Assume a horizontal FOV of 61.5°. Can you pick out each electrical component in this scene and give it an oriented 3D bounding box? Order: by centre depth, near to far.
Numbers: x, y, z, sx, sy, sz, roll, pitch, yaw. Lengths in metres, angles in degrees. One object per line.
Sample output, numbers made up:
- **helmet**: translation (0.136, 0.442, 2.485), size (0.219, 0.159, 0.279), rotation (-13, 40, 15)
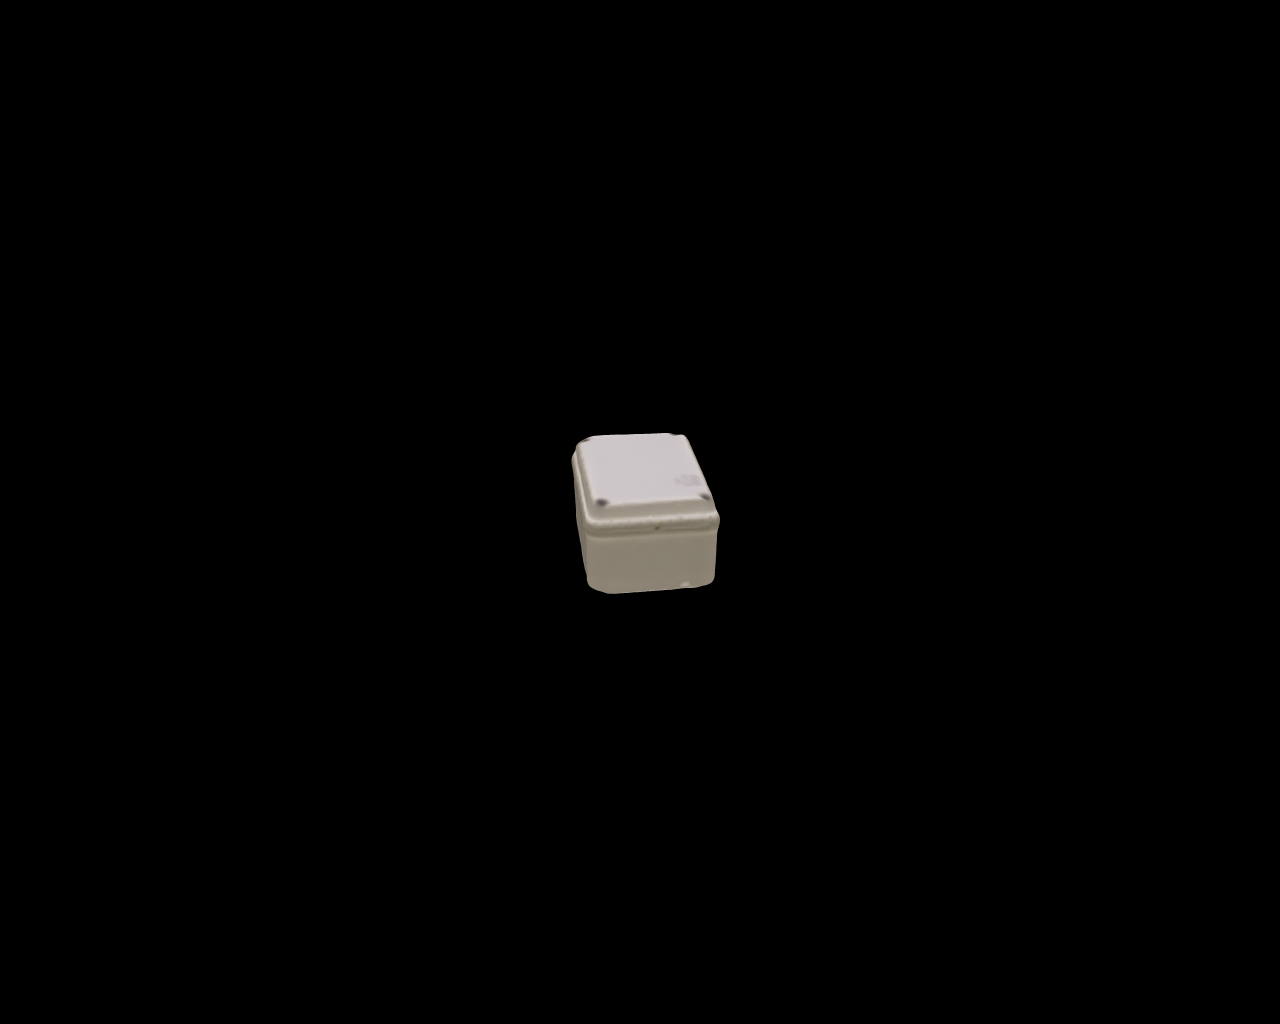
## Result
- **electrical component**: translation (0.001, -0.003, 0.650), size (0.078, 0.057, 0.113), rotation (-3, 26, -7)
